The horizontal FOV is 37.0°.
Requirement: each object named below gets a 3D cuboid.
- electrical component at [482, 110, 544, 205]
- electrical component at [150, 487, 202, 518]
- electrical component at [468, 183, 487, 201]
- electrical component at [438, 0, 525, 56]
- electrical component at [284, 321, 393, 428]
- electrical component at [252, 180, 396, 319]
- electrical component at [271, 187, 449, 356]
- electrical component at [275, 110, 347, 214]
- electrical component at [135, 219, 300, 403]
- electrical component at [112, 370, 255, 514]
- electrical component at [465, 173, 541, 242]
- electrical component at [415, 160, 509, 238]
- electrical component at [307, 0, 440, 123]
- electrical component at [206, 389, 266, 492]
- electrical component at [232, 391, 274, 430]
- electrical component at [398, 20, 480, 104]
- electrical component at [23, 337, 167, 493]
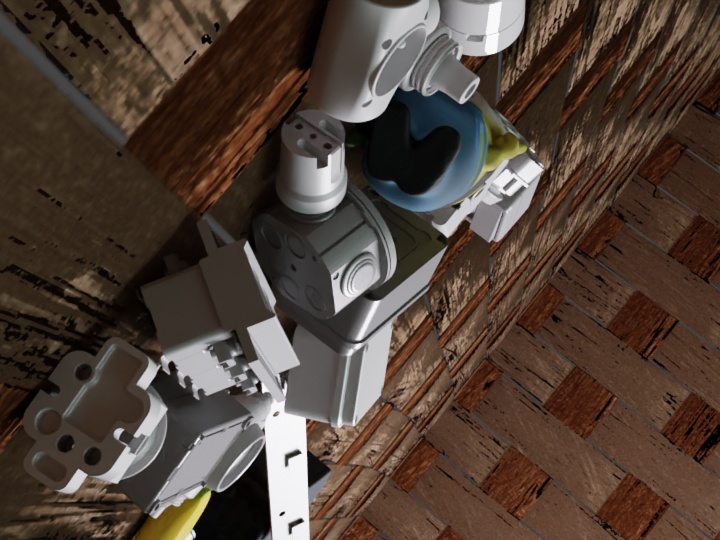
[{"bbox_3d":[0.117,-0.094,0.932,0.057,0.078,0.058,-43,131,18],"label":"electrical component"},{"bbox_3d":[-0.140,0.163,0.823,0.061,0.035,0.035,-49,168,-2],"label":"electrical component"},{"bbox_3d":[0.067,-0.078,0.804,0.043,0.062,0.043,-45,170,-10],"label":"electrical component"},{"bbox_3d":[0.067,-0.157,0.608,0.055,0.055,0.047,-48,164,-15],"label":"electrical component"},{"bbox_3d":[-0.015,0.076,0.880,0.113,0.057,0.078,-31,131,-74],"label":"electrical component"},{"bbox_3d":[-0.022,-0.015,0.637,0.051,0.080,0.080,-38,163,-28],"label":"electrical component"},{"bbox_3d":[0.000,0.000,0.758,0.113,0.078,0.057,-37,158,-48],"label":"electrical component"},{"bbox_3d":[-0.026,-0.059,0.588,0.040,0.040,0.046,-45,160,-28],"label":"electrical component"},{"bbox_3d":[-0.076,0.032,0.593,0.063,0.078,0.121,-21,164,-4],"label":"electrical component"},{"bbox_3d":[-0.116,0.099,0.664,0.061,0.061,0.096,-54,168,10],"label":"electrical component"},{"bbox_3d":[0.127,-0.071,1.042,0.061,0.062,0.096,-48,167,-15],"label":"electrical component"},{"bbox_3d":[0.077,-0.076,0.875,0.089,0.050,0.055,-51,167,-4],"label":"electrical component"},{"bbox_3d":[0.014,-0.123,0.532,0.079,0.044,0.077,-43,165,-35],"label":"electrical component"},{"bbox_3d":[-0.106,0.121,0.773,0.058,0.057,0.078,-38,162,-47],"label":"electrical component"},{"bbox_3d":[-0.093,0.116,0.842,0.078,0.040,0.040,-33,158,-55],"label":"electrical component"},{"bbox_3d":[0.037,-0.116,0.592,0.048,0.062,0.048,-48,167,-15],"label":"electrical component"},{"bbox_3d":[-0.132,0.077,0.553,0.078,0.058,0.057,-57,168,-12],"label":"electrical component"}]
